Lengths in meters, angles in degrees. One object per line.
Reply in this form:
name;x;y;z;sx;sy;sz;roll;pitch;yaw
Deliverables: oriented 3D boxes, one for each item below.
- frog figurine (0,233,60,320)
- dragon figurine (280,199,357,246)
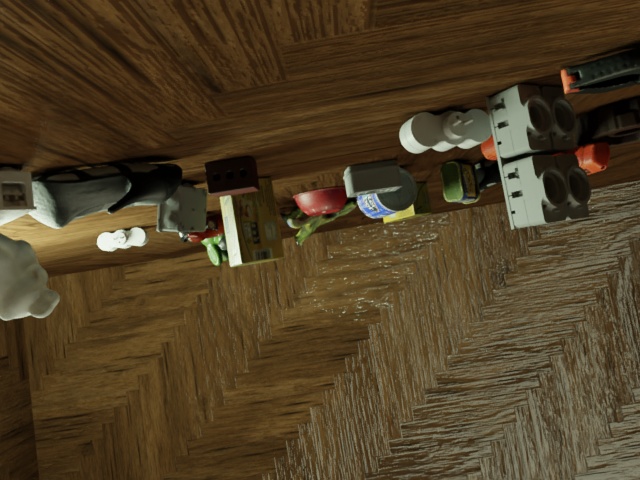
frog figurine;-0.473;0.064;0.754;0.160;0.120;0.140;35;51;9
dragon figurine;0.005;-0.083;1.652;0.243;0.122;0.409;-26;0;-5
